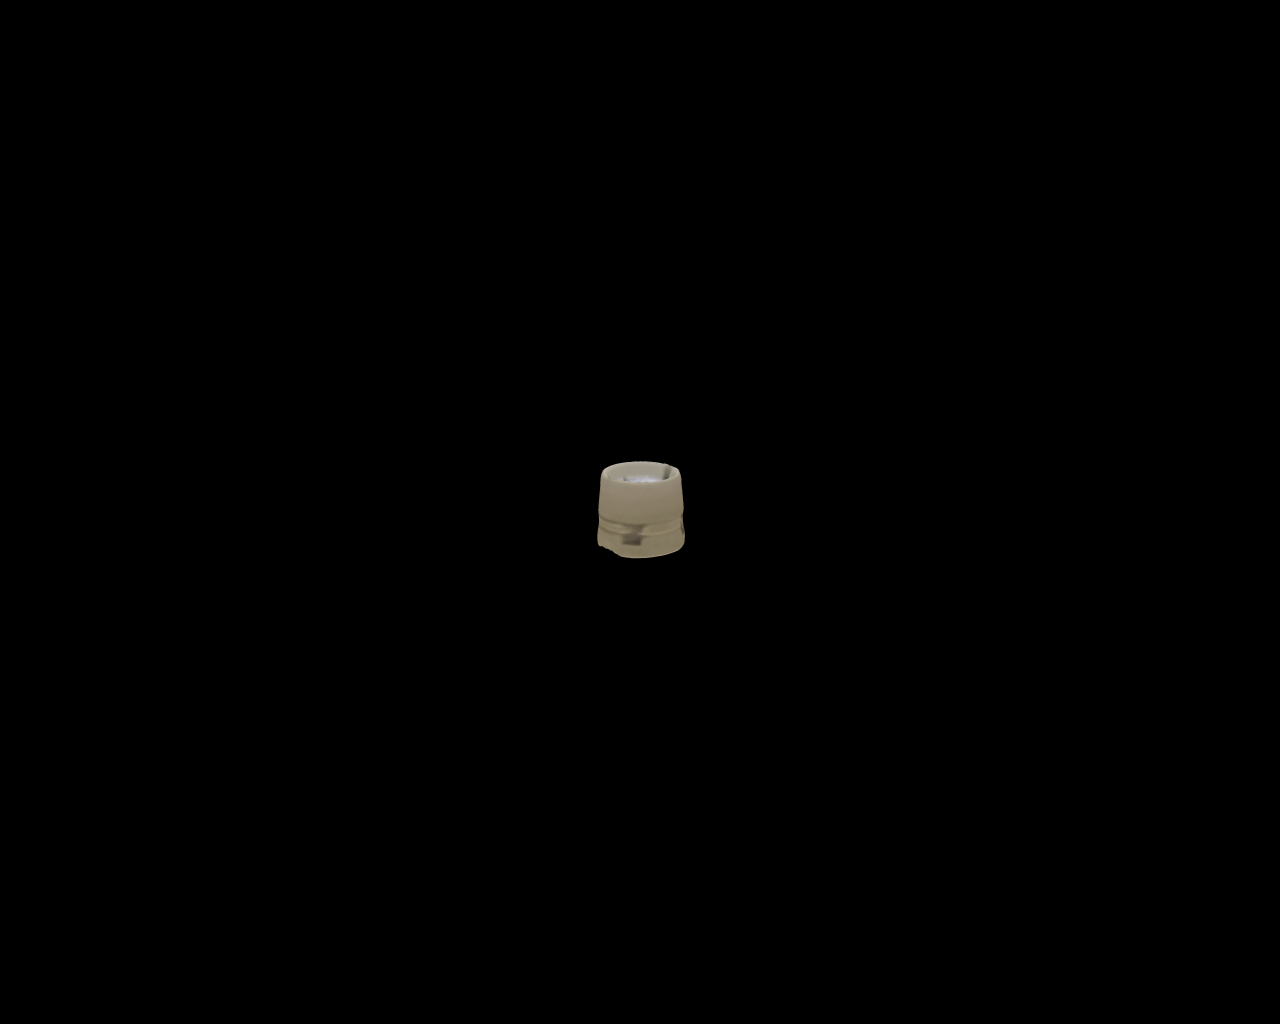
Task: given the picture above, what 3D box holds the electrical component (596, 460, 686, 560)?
[{"bbox_3d":[0.001,-0.003,0.650,0.055,0.047,0.055,0,18,0],"label":"electrical component"}]
